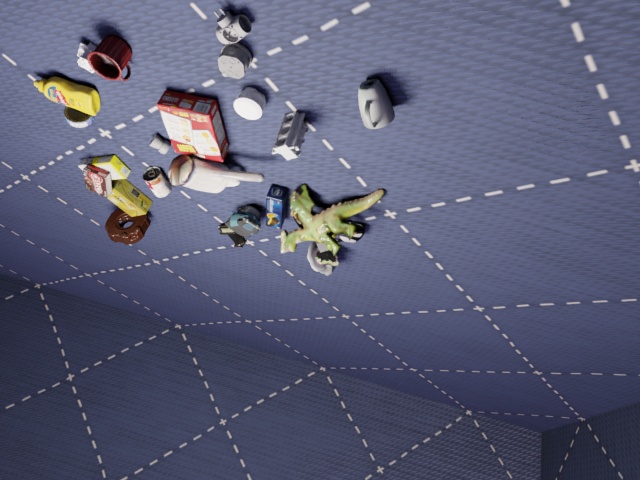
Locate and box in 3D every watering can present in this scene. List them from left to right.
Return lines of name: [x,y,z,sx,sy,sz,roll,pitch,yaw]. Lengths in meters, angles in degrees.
watering can: [-0.348,-0.211,1.659,0.224,0.104,0.347,10,174,-40]

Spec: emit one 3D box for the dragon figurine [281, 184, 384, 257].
dragon figurine: [0.005,-0.086,1.711,0.242,0.124,0.404,37,116,-4]

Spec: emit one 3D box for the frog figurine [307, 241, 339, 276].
frog figurine: [0.006,0.075,2.005,0.138,0.124,0.157,51,159,8]
